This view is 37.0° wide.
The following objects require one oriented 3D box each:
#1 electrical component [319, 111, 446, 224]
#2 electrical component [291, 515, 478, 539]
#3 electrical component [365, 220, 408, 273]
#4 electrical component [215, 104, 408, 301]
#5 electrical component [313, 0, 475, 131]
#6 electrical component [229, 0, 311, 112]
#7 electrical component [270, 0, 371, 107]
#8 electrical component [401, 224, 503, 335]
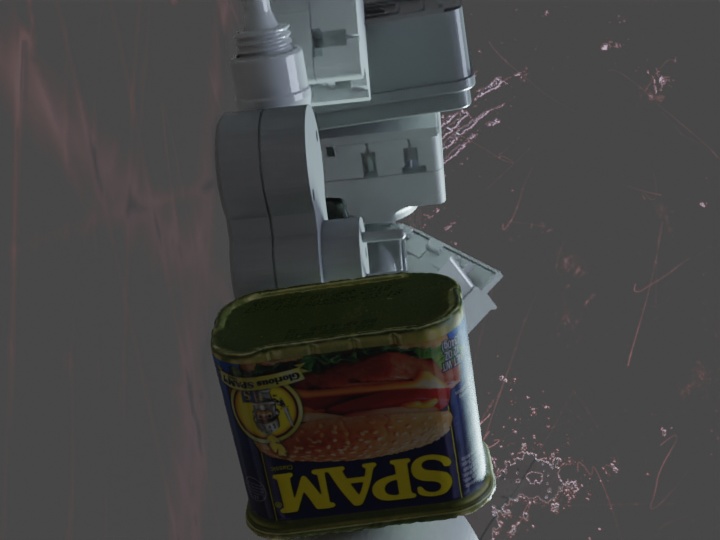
[{"bbox_3d":[0.010,-0.095,0.734,0.150,0.089,0.061,-86,169,-59],"label":"electrical component"},{"bbox_3d":[0.005,0.137,0.455,0.064,0.099,0.099,-64,149,-67],"label":"electrical component"},{"bbox_3d":[0.000,0.000,0.702,0.095,0.059,0.053,-88,171,-53],"label":"electrical component"},{"bbox_3d":[-0.016,-0.003,0.472,0.052,0.074,0.138,-75,159,-74],"label":"electrical component"},{"bbox_3d":[0.009,-0.126,0.641,0.078,0.113,0.057,-83,164,-64],"label":"electrical component"},{"bbox_3d":[-0.043,-0.097,0.486,0.035,0.035,0.061,-81,163,-69],"label":"electrical component"},{"bbox_3d":[-0.028,-0.135,0.562,0.050,0.056,0.089,56,29,-79],"label":"electrical component"},{"bbox_3d":[0.036,0.004,0.789,0.063,0.078,0.121,50,-10,-33],"label":"electrical component"}]
